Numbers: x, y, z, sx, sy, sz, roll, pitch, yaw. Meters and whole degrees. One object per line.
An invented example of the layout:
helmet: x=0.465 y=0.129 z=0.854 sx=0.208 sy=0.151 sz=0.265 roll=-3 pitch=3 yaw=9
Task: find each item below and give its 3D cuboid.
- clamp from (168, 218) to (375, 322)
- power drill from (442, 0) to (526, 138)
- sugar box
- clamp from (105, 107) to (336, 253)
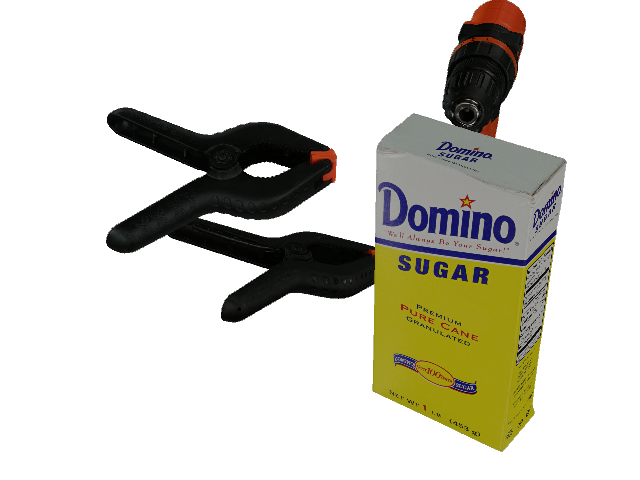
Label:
clamp: x=-0.027 y=0.027 z=0.985 sx=0.209 sy=0.036 sz=0.165 roll=4 pitch=28 yaw=-23
power drill: x=0.124 y=-0.083 z=0.868 sx=0.057 sy=0.188 sz=0.184 roll=15 pitch=36 yaw=11
sugar box: x=0.076 y=0.026 z=0.589 sx=0.093 sy=0.176 sz=0.048 roll=21 pitch=43 yaw=29
clamp: x=-0.077 y=-0.057 z=0.771 sx=0.171 sy=0.120 sz=0.039 roll=-10 pitch=-25 yaw=-11
